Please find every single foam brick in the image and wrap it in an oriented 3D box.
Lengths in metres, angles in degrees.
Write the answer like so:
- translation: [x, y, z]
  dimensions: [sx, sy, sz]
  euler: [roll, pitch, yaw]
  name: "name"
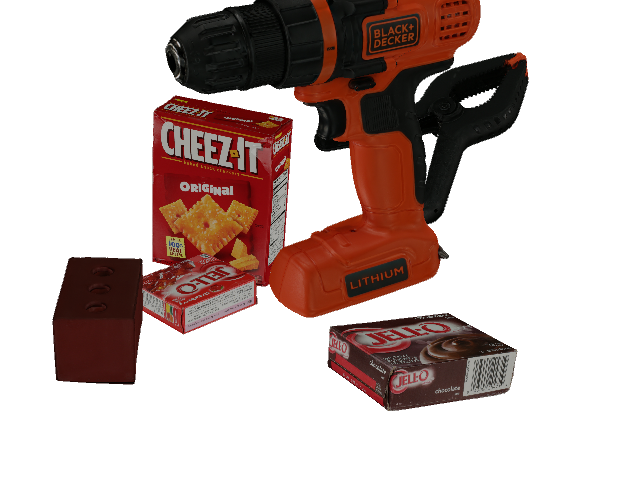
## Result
- translation: [-0.148, 0.053, 0.717]
  dimensions: [0.053, 0.051, 0.078]
  euler: [2, 30, -7]
  name: "foam brick"

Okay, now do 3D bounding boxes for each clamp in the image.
- translation: [0.120, -0.103, 0.986]
  dimensions: [0.209, 0.036, 0.165]
  euler: [-31, 48, -13]
  name: "clamp"

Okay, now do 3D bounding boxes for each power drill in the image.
- translation: [0.006, -0.052, 0.602]
  dimensions: [0.184, 0.188, 0.057]
  euler: [-15, 33, -24]
  name: "power drill"

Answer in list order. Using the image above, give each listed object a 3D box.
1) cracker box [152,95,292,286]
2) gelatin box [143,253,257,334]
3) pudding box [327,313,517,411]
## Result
- translation: [-0.128, -0.060, 1.350]
  dimensions: [0.164, 0.214, 0.072]
  euler: [13, 29, 15]
  name: "cracker box"
- translation: [-0.112, 0.046, 0.962]
  dimensions: [0.089, 0.030, 0.073]
  euler: [-22, 33, -40]
  name: "gelatin box"
- translation: [0.074, 0.088, 0.798]
  dimensions: [0.113, 0.039, 0.090]
  euler: [-2, 16, -29]
  name: "pudding box"
